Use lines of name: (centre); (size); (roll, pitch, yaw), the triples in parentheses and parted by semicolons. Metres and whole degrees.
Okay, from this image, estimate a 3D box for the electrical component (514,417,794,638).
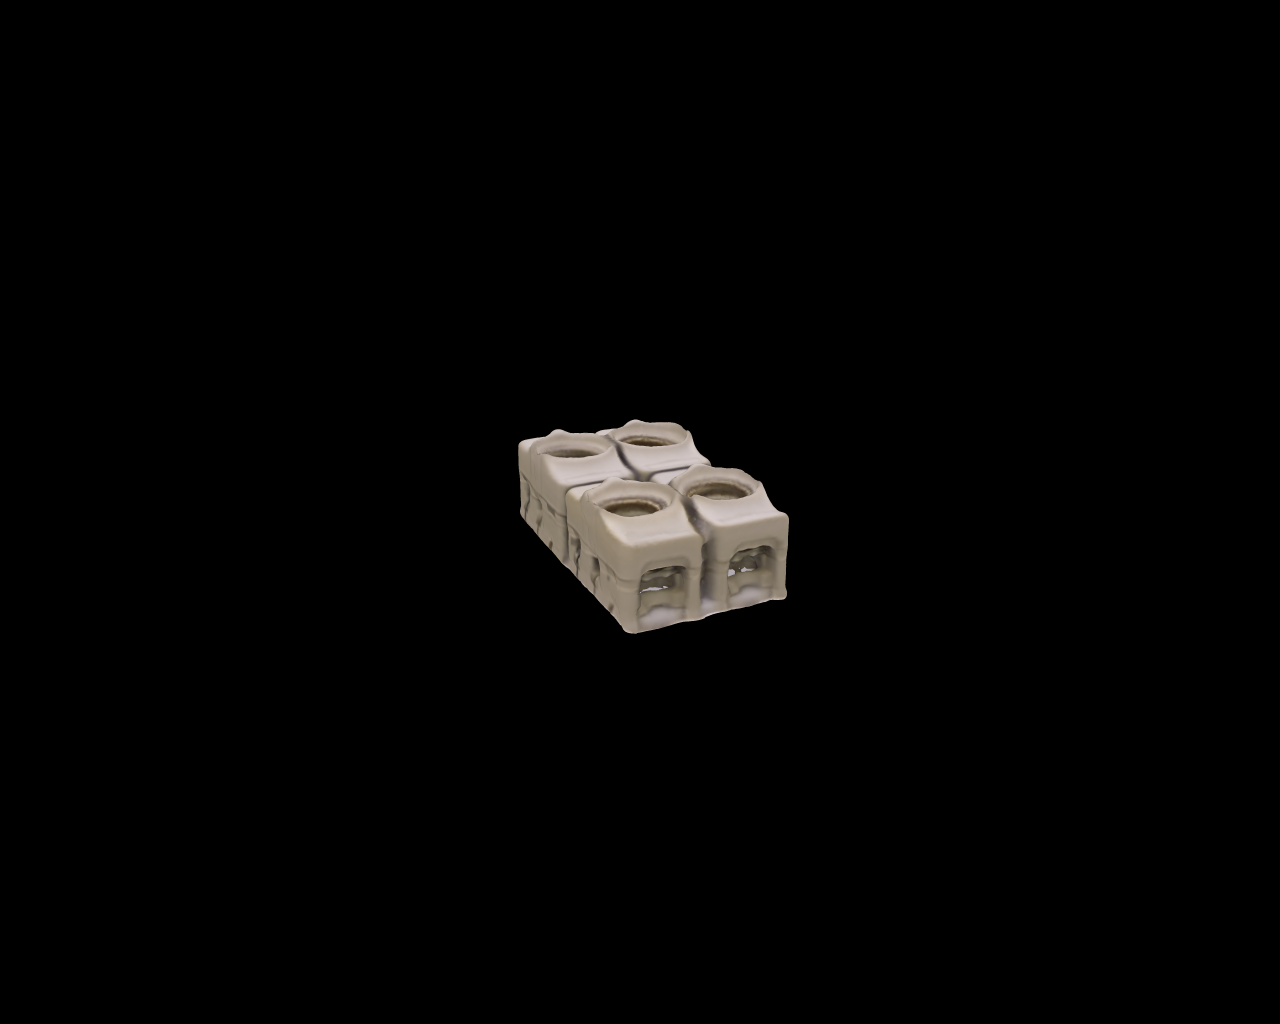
electrical component: (0.001, -0.003, 0.650); (0.105, 0.060, 0.186); (-10, 24, -22)
